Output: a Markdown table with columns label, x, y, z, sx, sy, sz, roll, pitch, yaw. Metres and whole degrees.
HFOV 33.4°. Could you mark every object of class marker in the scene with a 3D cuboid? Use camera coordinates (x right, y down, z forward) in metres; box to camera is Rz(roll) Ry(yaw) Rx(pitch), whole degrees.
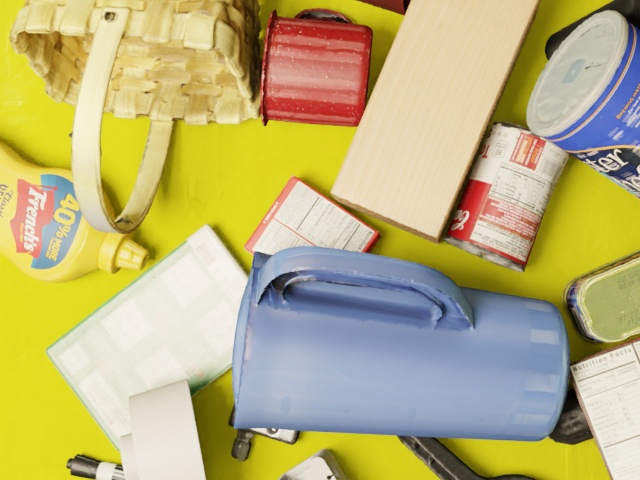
| label | x | y | z | sx | sy | sz | roll | pitch | yaw |
| --- | --- | --- | --- | --- | --- | --- | --- | --- | --- |
| marker | -0.154 | 0.200 | 0.890 | 0.121 | 0.020 | 0.020 | 12 | 89 | 8 |

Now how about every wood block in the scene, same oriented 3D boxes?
| label | x | y | z | sx | sy | sz | roll | pitch | yaw |
| --- | --- | --- | --- | --- | --- | --- | --- | --- | --- |
| wood block | 0.092 | -0.110 | 0.838 | 0.091 | 0.090 | 0.206 | 23 | 90 | 8 |

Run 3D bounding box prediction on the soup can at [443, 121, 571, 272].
| label | x | y | z | sx | sy | sz | roll | pitch | yaw |
| --- | --- | --- | --- | --- | --- | --- | --- | --- | --- |
| soup can | 0.148 | -0.034 | 0.838 | 0.068 | 0.068 | 0.102 | 22 | 90 | 8 |

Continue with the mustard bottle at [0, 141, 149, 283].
| label | x | y | z | sx | sy | sz | roll | pitch | yaw |
| --- | --- | --- | --- | --- | --- | --- | --- | --- | --- |
| mustard bottle | -0.232 | -0.017 | 0.892 | 0.192 | 0.058 | 0.096 | 22 | 90 | 8 |

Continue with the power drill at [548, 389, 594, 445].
| label | x | y | z | sx | sy | sz | roll | pitch | yaw |
| --- | --- | --- | --- | --- | --- | --- | --- | --- | --- |
| power drill | 0.281 | 0.171 | 0.801 | 0.184 | 0.057 | 0.188 | -25 | 73 | 12 |

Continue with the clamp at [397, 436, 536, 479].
| label | x | y | z | sx | sy | sz | roll | pitch | yaw |
| --- | --- | --- | --- | --- | --- | --- | --- | --- | --- |
| clamp | 0.127 | 0.207 | 0.832 | 0.171 | 0.039 | 0.120 | 6 | 73 | -12 |

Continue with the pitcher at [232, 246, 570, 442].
| label | x | y | z | sx | sy | sz | roll | pitch | yaw |
| --- | --- | --- | --- | --- | --- | --- | --- | --- | --- |
| pitcher | 0.057 | 0.080 | 0.794 | 0.242 | 0.149 | 0.145 | 6 | 93 | -4 |

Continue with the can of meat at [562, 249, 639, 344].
| label | x | y | z | sx | sy | sz | roll | pitch | yaw |
| --- | --- | --- | --- | --- | --- | --- | --- | --- | --- |
| can of meat | 0.241 | 0.041 | 0.814 | 0.102 | 0.084 | 0.057 | -24 | 84 | 6 |

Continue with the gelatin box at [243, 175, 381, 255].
| label | x | y | z | sx | sy | sz | roll | pitch | yaw |
| --- | --- | --- | --- | --- | --- | --- | --- | --- | --- |
| gelatin box | -0.006 | 0.001 | 0.876 | 0.089 | 0.030 | 0.073 | 34 | 91 | 8 |

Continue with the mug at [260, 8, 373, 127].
| label | x | y | z | sx | sy | sz | roll | pitch | yaw |
| --- | --- | --- | --- | --- | --- | --- | --- | --- | --- |
| mug | 0.000 | -0.143 | 0.860 | 0.081 | 0.093 | 0.117 | 6 | 51 | 2 |

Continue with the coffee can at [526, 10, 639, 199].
| label | x | y | z | sx | sy | sz | roll | pitch | yaw |
| --- | --- | --- | --- | --- | --- | --- | --- | --- | --- |
| coffee can | 0.239 | -0.089 | 0.788 | 0.140 | 0.103 | 0.103 | 30 | 91 | -15 |

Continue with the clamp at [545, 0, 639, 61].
| label | x | y | z | sx | sy | sz | roll | pitch | yaw |
| --- | --- | --- | --- | --- | --- | --- | --- | --- | --- |
| clamp | 0.250 | -0.175 | 0.774 | 0.165 | 0.210 | 0.036 | 9 | 66 | 13 |

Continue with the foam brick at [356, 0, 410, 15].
| label | x | y | z | sx | sy | sz | roll | pitch | yaw |
| --- | --- | --- | --- | --- | --- | --- | --- | --- | --- |
| foam brick | 0.042 | -0.224 | 0.869 | 0.078 | 0.053 | 0.051 | 19 | 90 | 7 |

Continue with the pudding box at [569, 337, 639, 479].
| label | x | y | z | sx | sy | sz | roll | pitch | yaw |
| --- | --- | --- | --- | --- | --- | --- | --- | --- | --- |
| pudding box | 0.241 | 0.128 | 0.774 | 0.090 | 0.039 | 0.113 | -23 | 69 | 17 |
